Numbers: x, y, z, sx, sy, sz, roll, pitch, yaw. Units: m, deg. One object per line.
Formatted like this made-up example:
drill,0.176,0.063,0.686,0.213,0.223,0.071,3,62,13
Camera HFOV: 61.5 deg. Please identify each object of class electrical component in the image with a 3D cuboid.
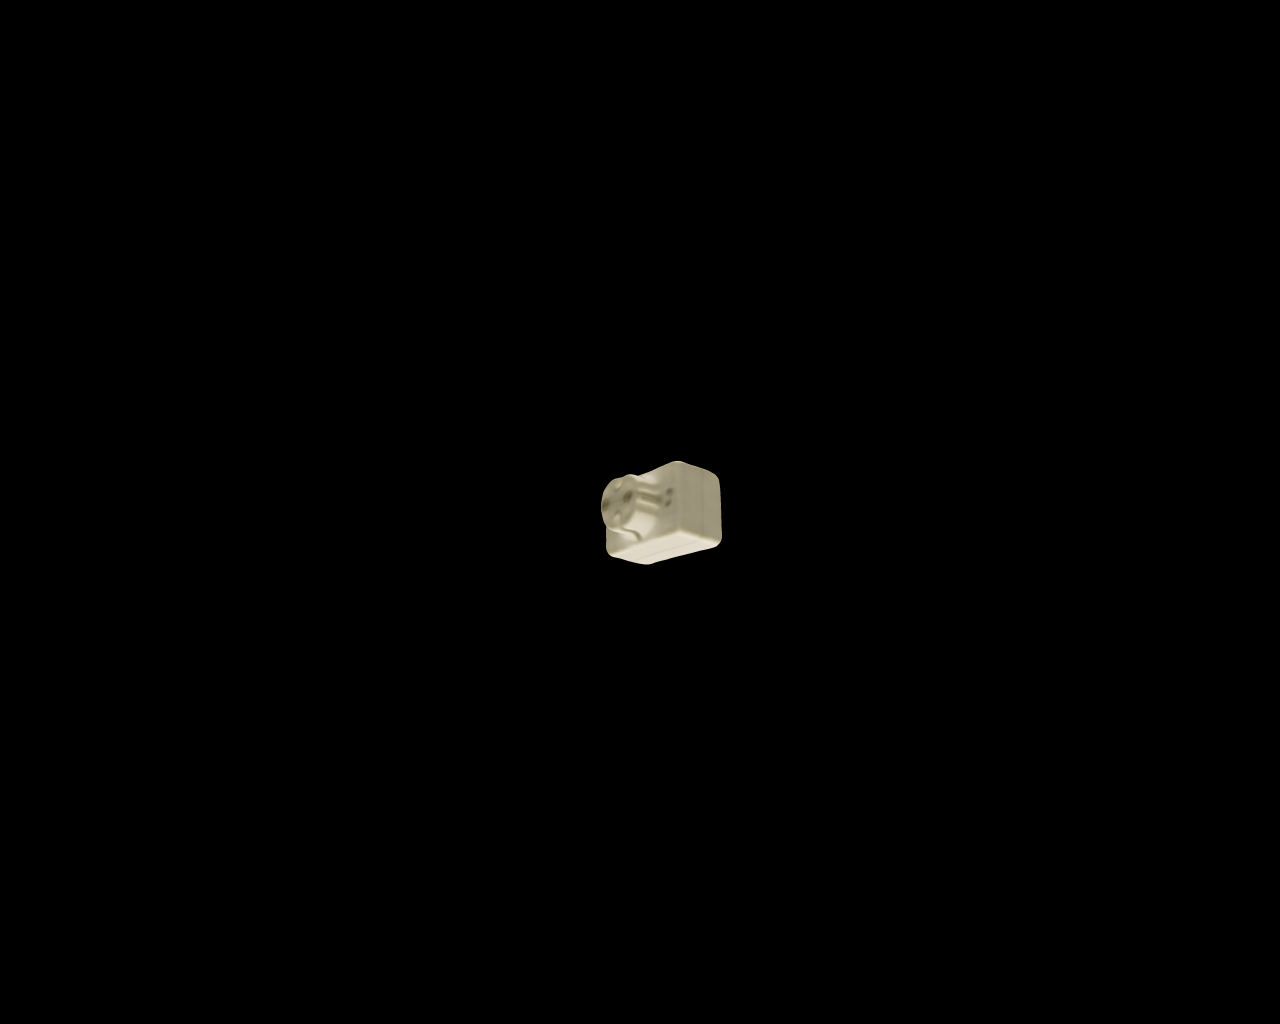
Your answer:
electrical component,0.001,-0.003,0.650,0.077,0.047,0.065,17,-26,-41
